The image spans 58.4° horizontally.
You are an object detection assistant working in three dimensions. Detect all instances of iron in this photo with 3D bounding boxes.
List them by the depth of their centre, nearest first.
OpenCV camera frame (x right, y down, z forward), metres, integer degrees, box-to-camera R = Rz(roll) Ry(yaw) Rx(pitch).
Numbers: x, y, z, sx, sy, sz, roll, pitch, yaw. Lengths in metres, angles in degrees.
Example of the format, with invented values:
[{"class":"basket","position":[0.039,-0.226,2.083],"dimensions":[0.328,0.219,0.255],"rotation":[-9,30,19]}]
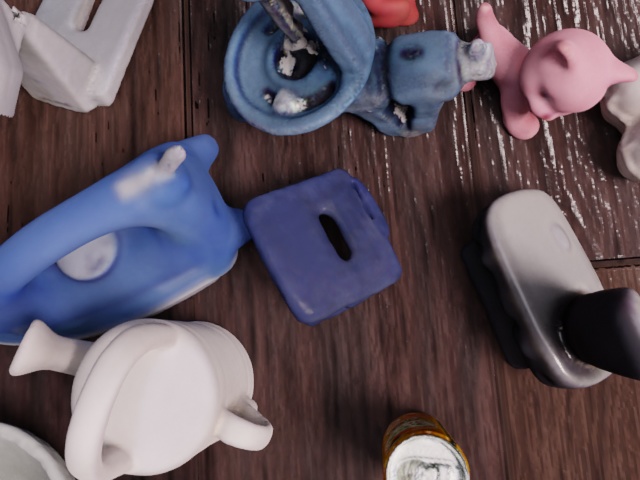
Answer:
[{"class":"iron","position":[-0.181,0.010,0.432],"dimensions":[0.258,0.141,0.118],"rotation":[-31,79,-1]}]

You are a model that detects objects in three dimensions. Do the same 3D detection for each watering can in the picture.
[{"class":"watering can","position":[-0.120,0.103,0.385],"dimensions":[0.172,0.194,0.101],"rotation":[-2,80,5]}]

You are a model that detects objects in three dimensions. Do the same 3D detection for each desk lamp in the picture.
[{"class":"desk lamp","position":[-0.242,-0.173,0.432],"dimensions":[0.118,0.213,0.203],"rotation":[18,82,8]}]

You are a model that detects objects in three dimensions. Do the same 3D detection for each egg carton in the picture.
[{"class":"egg carton","position":[0.302,-0.103,0.449],"dimensions":[0.150,0.069,0.107],"rotation":[-12,80,3]}]

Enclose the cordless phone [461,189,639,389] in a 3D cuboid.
[{"class":"cordless phone","position":[0.166,0.026,0.379],"dimensions":[0.094,0.185,0.147],"rotation":[-26,79,0]}]

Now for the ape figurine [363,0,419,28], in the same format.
[{"class":"ape figurine","position":[0.051,-0.227,0.479],"dimensions":[0.076,0.092,0.078],"rotation":[12,82,7]}]

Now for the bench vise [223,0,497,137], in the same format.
[{"class":"bench vise","position":[0.016,-0.149,0.403],"dimensions":[0.207,0.220,0.121],"rotation":[-16,79,2]}]

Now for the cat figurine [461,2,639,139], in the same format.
[{"class":"cat figurine","position":[0.167,-0.136,0.441],"dimensions":[0.127,0.118,0.067],"rotation":[41,86,10]}]

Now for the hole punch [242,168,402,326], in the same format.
[{"class":"hole punch","position":[0.004,0.002,0.444],"dimensions":[0.101,0.091,0.108],"rotation":[-29,79,0]}]

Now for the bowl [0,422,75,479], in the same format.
[{"class":"bowl","position":[-0.250,0.218,0.437],"dimensions":[0.167,0.075,0.167],"rotation":[-1,80,5]}]
